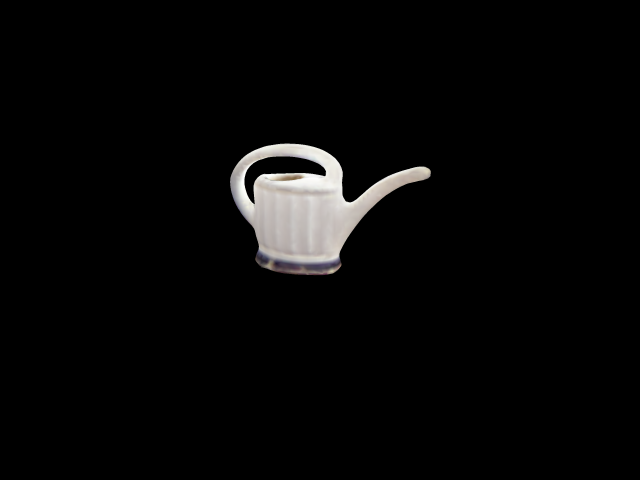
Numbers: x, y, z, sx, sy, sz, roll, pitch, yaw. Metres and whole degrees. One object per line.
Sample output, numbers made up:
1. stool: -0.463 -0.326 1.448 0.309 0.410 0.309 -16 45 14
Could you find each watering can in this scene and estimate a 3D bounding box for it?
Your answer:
1. watering can: 0.003 -0.043 0.850 0.348 0.221 0.105 9 21 22
